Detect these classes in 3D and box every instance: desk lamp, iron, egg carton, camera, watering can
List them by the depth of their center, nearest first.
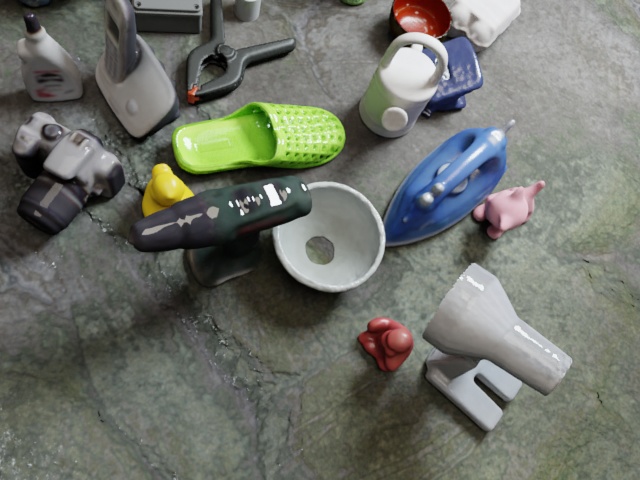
[{"bbox_3d":[0.221,0.146,0.768,0.203,0.213,0.118,41,68,4],"label":"desk lamp"},{"bbox_3d":[-0.363,-0.088,0.783,0.143,0.100,0.137,29,67,-1],"label":"camera"},{"bbox_3d":[0.199,-0.090,0.886,0.259,0.141,0.118,-41,83,-22],"label":"iron"},{"bbox_3d":[0.134,-0.244,0.898,0.101,0.194,0.173,0,71,-12],"label":"watering can"},{"bbox_3d":[0.301,-0.422,1.065,0.107,0.069,0.150,41,68,4],"label":"egg carton"}]

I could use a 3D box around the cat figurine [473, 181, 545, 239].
[{"bbox_3d":[0.306,-0.055,0.910,0.128,0.117,0.067,-31,80,-20],"label":"cat figurine"}]

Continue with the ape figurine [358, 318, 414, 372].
[{"bbox_3d":[0.102,0.145,0.808,0.076,0.092,0.078,4,70,-11],"label":"ape figurine"}]

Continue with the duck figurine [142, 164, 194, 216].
[{"bbox_3d":[-0.214,-0.059,0.813,0.078,0.086,0.104,-16,75,-17],"label":"duck figurine"}]

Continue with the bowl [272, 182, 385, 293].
[{"bbox_3d":[0.008,0.003,0.847,0.167,0.074,0.167,4,70,-11],"label":"bowl"}]

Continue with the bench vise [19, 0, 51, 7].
[{"bbox_3d":[-0.390,-0.438,0.837,0.208,0.219,0.121,-30,79,-20],"label":"bench vise"}]

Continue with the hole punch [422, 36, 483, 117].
[{"bbox_3d":[0.213,-0.282,0.984,0.101,0.091,0.108,-11,73,-16],"label":"hole punch"}]

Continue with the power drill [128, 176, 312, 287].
[{"bbox_3d":[-0.126,-0.008,0.748,0.230,0.208,0.075,-23,77,-19],"label":"power drill"}]

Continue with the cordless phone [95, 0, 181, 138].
[{"bbox_3d":[-0.264,-0.248,0.816,0.094,0.185,0.147,-33,80,-21],"label":"cordless phone"}]

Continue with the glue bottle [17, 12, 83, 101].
[{"bbox_3d":[-0.384,-0.255,0.798,0.078,0.173,0.037,-12,74,-16],"label":"glue bottle"}]
